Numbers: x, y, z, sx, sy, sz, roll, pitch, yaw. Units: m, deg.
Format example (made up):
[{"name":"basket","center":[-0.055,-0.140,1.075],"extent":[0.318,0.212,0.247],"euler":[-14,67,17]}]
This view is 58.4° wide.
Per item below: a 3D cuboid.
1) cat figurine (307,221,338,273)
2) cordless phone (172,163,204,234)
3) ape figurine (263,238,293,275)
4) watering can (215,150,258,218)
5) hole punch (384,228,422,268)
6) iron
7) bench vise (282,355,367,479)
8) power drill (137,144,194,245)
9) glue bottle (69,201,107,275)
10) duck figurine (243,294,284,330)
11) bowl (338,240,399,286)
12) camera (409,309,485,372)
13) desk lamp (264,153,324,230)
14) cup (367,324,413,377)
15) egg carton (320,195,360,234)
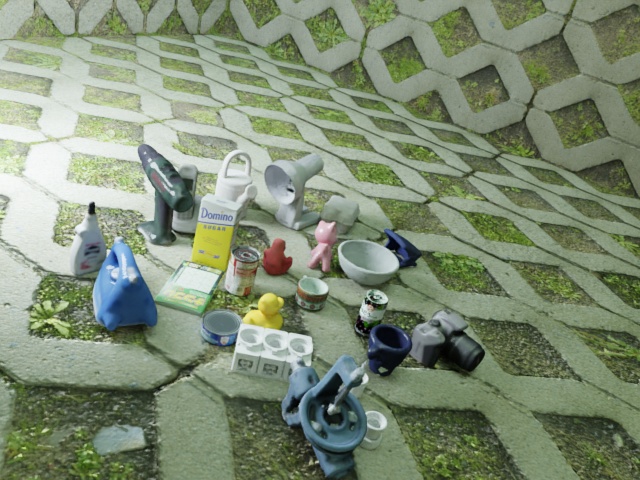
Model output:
[{"name":"cat figurine","center":[0.014,0.006,1.539],"extent":[0.067,0.118,0.128],"euler":[14,28,-3]},{"name":"cordless phone","center":[-0.317,-0.108,1.504],"extent":[0.148,0.185,0.094],"euler":[1,31,-24]},{"name":"ape figurine","center":[-0.107,0.037,1.449],"extent":[0.077,0.092,0.076],"euler":[27,30,20]},{"name":"watering can","center":[-0.237,-0.161,1.630],"extent":[0.172,0.194,0.101],"euler":[27,31,20]},{"name":"hole punch","center":[0.234,0.019,1.653],"extent":[0.101,0.091,0.108],"euler":[-6,35,-34]},{"name":"iron","center":[-0.409,0.070,1.188],"extent":[0.119,0.141,0.257],"euler":[-2,33,-30]},{"name":"bench vise","center":[0.001,0.263,0.967],"extent":[0.206,0.220,0.122],"euler":[35,34,31]},{"name":"power drill","center":[-0.401,-0.105,1.432],"extent":[0.076,0.208,0.228],"euler":[-15,41,-43]},{"name":"glue bottle","center":[-0.501,-0.008,1.247],"extent":[0.037,0.173,0.078],"euler":[33,33,30]},{"name":"duck figurine","center":[-0.119,0.157,1.236],"extent":[0.077,0.086,0.105],"euler":[35,34,32]},{"name":"bowl","center":[0.122,0.071,1.521],"extent":[0.167,0.075,0.167],"euler":[12,29,-6]},{"name":"camera","center":[0.296,0.232,1.295],"extent":[0.144,0.101,0.136],"euler":[-14,40,-43]},{"name":"desk lamp","center":[-0.070,-0.144,1.662],"extent":[0.117,0.213,0.204],"euler":[32,32,27]},{"name":"cup","center":[0.130,0.243,1.198],"extent":[0.091,0.095,0.118],"euler":[34,33,30]},{"name":"egg carton","center":[0.062,-0.081,1.767],"extent":[0.107,0.069,0.150],"euler":[19,29,7]}]
